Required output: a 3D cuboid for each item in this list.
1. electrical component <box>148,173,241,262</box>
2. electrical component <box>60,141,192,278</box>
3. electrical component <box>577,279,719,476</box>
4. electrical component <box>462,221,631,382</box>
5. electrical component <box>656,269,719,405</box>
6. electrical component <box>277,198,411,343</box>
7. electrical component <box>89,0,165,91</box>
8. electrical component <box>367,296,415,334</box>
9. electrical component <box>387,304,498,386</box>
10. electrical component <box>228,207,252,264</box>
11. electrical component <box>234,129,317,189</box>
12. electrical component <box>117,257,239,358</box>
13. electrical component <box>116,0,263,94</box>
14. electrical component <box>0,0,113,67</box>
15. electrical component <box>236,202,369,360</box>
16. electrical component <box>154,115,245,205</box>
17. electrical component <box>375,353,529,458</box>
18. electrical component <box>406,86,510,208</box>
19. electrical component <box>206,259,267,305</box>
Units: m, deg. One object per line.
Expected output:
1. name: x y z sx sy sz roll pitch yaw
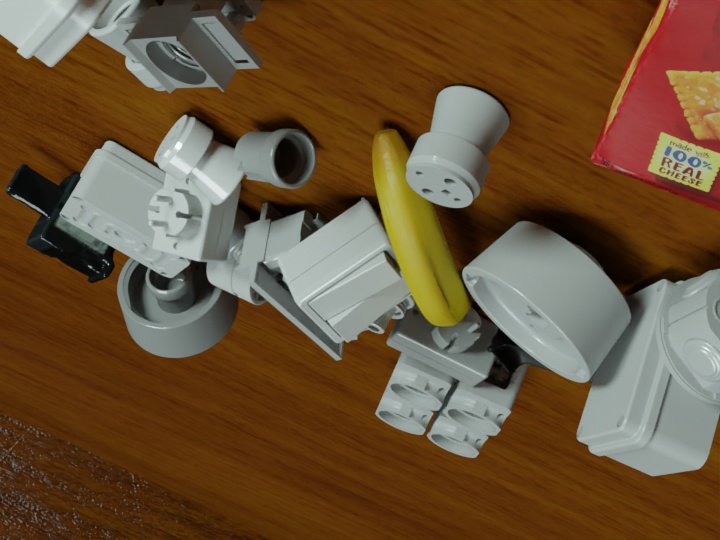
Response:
1. electrical component: -0.135 -0.043 0.821 0.047 0.065 0.077 14 -175 26
2. electrical component: -0.186 -0.050 0.906 0.113 0.057 0.078 31 158 -15
3. electrical component: 0.194 0.070 0.701 0.057 0.113 0.078 24 161 -7
4. electrical component: 0.127 0.015 0.706 0.108 0.060 0.108 42 170 10
5. electrical component: 0.223 0.037 0.643 0.080 0.080 0.051 28 153 -8
6. electrical component: 0.000 0.000 0.781 0.061 0.096 0.061 48 -170 -46
7. electrical component: -0.130 -0.142 0.654 0.045 0.045 0.055 4 151 42
8. electrical component: 0.023 0.019 0.836 0.043 0.062 0.043 22 159 9
9. electrical component: 0.075 0.049 0.870 0.083 0.047 0.075 26 158 -4
10. electrical component: -0.095 -0.020 0.883 0.061 0.035 0.035 52 162 13
11. electrical component: -0.059 -0.077 0.737 0.046 0.040 0.040 10 155 47
12. electrical component: -0.170 0.019 0.989 0.108 0.108 0.060 18 151 16
13. electrical component: -0.090 -0.136 0.599 0.081 0.063 0.042 6 151 38
14. electrical component: -0.136 -0.163 0.521 0.057 0.113 0.078 38 155 -22
15. electrical component: -0.035 0.007 0.866 0.063 0.078 0.121 -17 138 29
16. electrical component: -0.115 -0.080 0.779 0.055 0.045 0.045 34 157 -22
17. electrical component: 0.080 0.113 0.995 0.105 0.060 0.186 23 158 4
18. electrical component: 0.055 -0.069 0.610 0.045 0.055 0.045 21 158 9
19. electrical component: -0.099 -0.003 0.928 0.047 0.055 0.055 20 158 22
